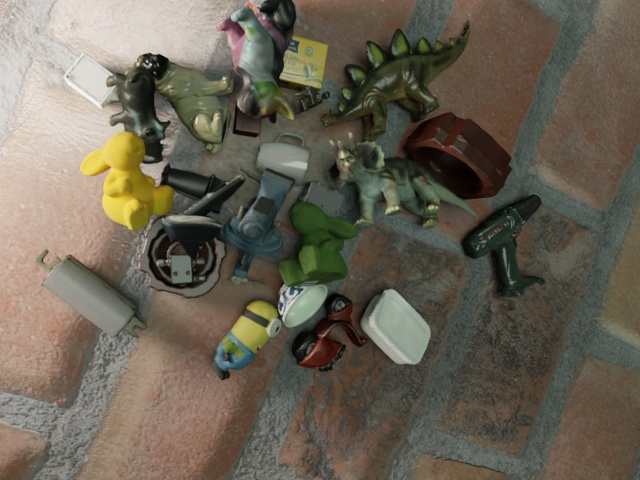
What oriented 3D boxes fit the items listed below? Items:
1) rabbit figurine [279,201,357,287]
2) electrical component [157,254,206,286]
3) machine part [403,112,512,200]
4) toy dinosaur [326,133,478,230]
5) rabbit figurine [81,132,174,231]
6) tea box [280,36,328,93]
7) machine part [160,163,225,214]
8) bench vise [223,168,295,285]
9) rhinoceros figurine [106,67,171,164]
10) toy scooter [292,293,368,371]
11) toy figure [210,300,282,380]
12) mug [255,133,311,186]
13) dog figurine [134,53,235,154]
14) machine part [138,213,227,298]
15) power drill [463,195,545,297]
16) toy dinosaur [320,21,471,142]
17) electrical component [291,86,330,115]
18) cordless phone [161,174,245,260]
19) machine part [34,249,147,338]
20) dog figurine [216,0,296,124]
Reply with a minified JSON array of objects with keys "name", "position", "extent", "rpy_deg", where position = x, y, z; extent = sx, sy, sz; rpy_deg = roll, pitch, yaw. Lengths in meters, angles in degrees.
[{"name":"rabbit figurine","position":[-0.002,-0.003,1.091],"extent":[0.159,0.121,0.170],"rpy_deg":[-3,70,-29]},{"name":"electrical component","position":[-0.272,0.059,1.057],"extent":[0.094,0.021,0.063],"rpy_deg":[-2,92,-15]},{"name":"machine part","position":[0.301,-0.181,1.181],"extent":[0.201,0.201,0.087],"rpy_deg":[39,79,-15]},{"name":"toy dinosaur","position":[0.174,-0.126,1.188],"extent":[0.405,0.131,0.192],"rpy_deg":[2,68,-36]},{"name":"rabbit figurine","position":[-0.363,-0.128,1.016],"extent":[0.122,0.163,0.173],"rpy_deg":[-36,144,-43]},{"name":"tea box","position":[-0.077,-0.375,1.127],"extent":[0.170,0.068,0.098],"rpy_deg":[7,92,-16]},{"name":"machine part","position":[-0.259,-0.108,1.103],"extent":[0.139,0.039,0.084],"rpy_deg":[22,92,-18]},{"name":"bench vise","position":[-0.131,-0.020,1.095],"extent":[0.129,0.224,0.240],"rpy_deg":[17,118,-12]},{"name":"rhinoceros figurine","position":[-0.339,-0.237,1.028],"extent":[0.112,0.073,0.190],"rpy_deg":[16,128,16]},{"name":"toy scooter","position":[0.032,0.222,1.191],"extent":[0.135,0.075,0.184],"rpy_deg":[43,77,-18]},{"name":"toy figure","position":[-0.158,0.207,1.129],"extent":[0.180,0.082,0.089],"rpy_deg":[-45,105,-7]},{"name":"mug","position":[-0.078,-0.177,1.134],"extent":[0.107,0.081,0.109],"rpy_deg":[11,79,-10]},{"name":"dog figurine","position":[-0.277,-0.271,1.068],"extent":[0.191,0.121,0.172],"rpy_deg":[8,87,-3]},{"name":"machine part","position":[-0.279,0.030,1.095],"extent":[0.179,0.056,0.179],"rpy_deg":[-1,92,-16]},{"name":"power drill","position":[0.476,0.022,1.310],"extent":[0.232,0.086,0.207],"rpy_deg":[-25,104,-12]},{"name":"toy dinosaur","position":[0.184,-0.357,1.188],"extent":[0.471,0.105,0.198],"rpy_deg":[-28,95,-23]},{"name":"electrical component","position":[-0.039,-0.293,1.132],"extent":[0.078,0.102,0.045],"rpy_deg":[-36,110,-35]},{"name":"cordless phone","position":[-0.203,-0.057,1.010],"extent":[0.184,0.147,0.088],"rpy_deg":[-41,109,-10]},{"name":"machine part","position":[-0.442,0.109,1.039],"extent":[0.243,0.079,0.079],"rpy_deg":[42,81,-16]},{"name":"dog figurine","position":[-0.097,-0.337,1.032],"extent":[0.191,0.109,0.219],"rpy_deg":[-37,117,-31]}]
